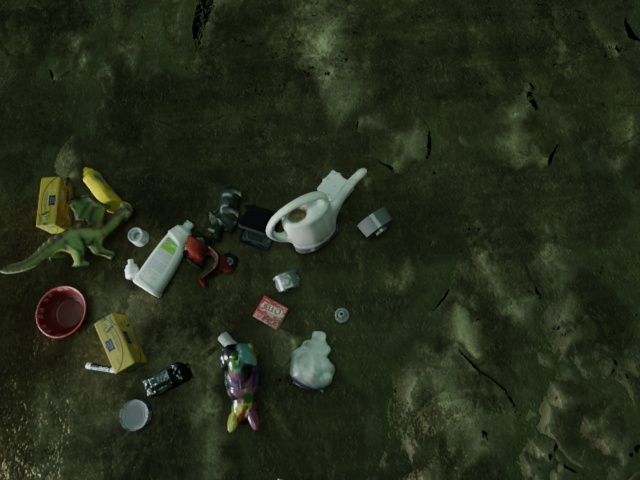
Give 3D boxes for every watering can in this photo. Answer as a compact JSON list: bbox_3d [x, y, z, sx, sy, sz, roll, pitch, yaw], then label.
[{"bbox_3d":[0.005,-0.079,1.563,0.348,0.220,0.106,-28,57,-4],"label":"watering can"}]

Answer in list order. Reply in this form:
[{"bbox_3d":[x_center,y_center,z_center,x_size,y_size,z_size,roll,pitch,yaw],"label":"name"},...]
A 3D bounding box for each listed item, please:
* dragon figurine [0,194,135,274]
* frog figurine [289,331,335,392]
[{"bbox_3d":[-0.743,-0.036,1.571,0.123,0.414,0.238,31,118,27],"label":"dragon figurine"},{"bbox_3d":[-0.015,0.346,1.489,0.138,0.122,0.160,21,88,29],"label":"frog figurine"}]
